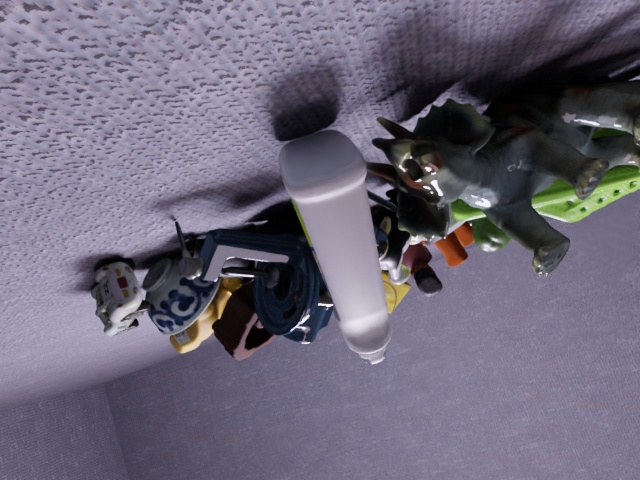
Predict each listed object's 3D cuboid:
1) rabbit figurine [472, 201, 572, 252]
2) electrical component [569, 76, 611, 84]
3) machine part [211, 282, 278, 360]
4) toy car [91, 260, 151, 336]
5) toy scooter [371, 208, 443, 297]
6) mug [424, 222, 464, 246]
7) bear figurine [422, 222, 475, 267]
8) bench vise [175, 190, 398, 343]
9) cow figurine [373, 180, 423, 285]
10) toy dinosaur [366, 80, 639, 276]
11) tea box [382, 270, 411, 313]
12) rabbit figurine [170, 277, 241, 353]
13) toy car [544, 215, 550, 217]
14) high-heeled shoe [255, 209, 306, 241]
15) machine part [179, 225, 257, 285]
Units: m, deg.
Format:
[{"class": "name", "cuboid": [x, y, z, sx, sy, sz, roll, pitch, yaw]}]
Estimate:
[{"class": "rabbit figurine", "cuboid": [0.280, -0.067, 0.805, 0.170, 0.121, 0.159, -60, -168, 31]}, {"class": "electrical component", "cuboid": [0.288, -0.163, 0.629, 0.094, 0.021, 0.063, -21, 170, 9]}, {"class": "machine part", "cuboid": [-0.085, 0.102, 0.837, 0.179, 0.056, 0.179, -43, 160, -19]}, {"class": "toy car", "cuboid": [-0.276, 0.082, 0.727, 0.056, 0.073, 0.202, -18, 170, -30]}, {"class": "toy scooter", "cuboid": [0.150, 0.013, 0.958, 0.075, 0.183, 0.135, -36, -172, 13]}, {"class": "mug", "cuboid": [0.208, -0.057, 0.928, 0.107, 0.081, 0.109, -30, 136, 9]}, {"class": "bear figurine", "cuboid": [0.195, 0.008, 1.083, 0.196, 0.132, 0.120, -36, -173, 40]}, {"class": "bench vise", "cuboid": [-0.038, 0.019, 0.617, 0.240, 0.129, 0.223, 8, 121, -36]}, {"class": "cow figurine", "cuboid": [0.106, -0.029, 0.739, 0.068, 0.167, 0.098, 14, 156, 23]}, {"class": "toy dinosaur", "cuboid": [0.213, -0.099, 0.536, 0.405, 0.192, 0.131, -30, 140, -31]}, {"class": "tea box", "cuboid": [0.073, 0.061, 0.929, 0.068, 0.098, 0.169, -54, 143, 8]}, {"class": "rabbit figurine", "cuboid": [-0.180, 0.086, 0.911, 0.162, 0.122, 0.173, -39, 174, 36]}, {"class": "toy car", "cuboid": [0.385, -0.111, 0.879, 0.103, 0.109, 0.161, 4, 152, -21]}, {"class": "high-heeled shoe", "cuboid": [-0.002, -0.002, 0.800, 0.145, 0.086, 0.248, -15, 169, 10]}, {"class": "machine part", "cuboid": [-0.121, 0.021, 0.719, 0.139, 0.084, 0.039, 0, -178, -40]}]
